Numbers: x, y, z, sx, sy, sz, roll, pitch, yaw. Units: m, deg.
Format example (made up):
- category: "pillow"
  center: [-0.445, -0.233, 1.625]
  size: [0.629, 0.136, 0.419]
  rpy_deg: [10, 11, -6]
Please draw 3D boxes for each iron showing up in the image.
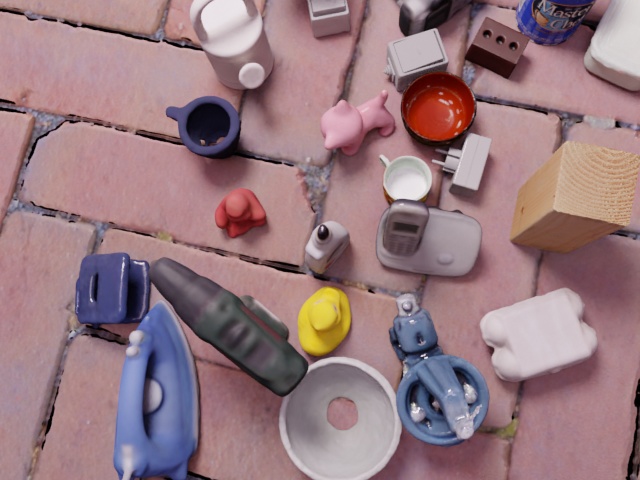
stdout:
- category: "iron"
  center: [-0.242, 0.208, 0.790]
  size: [0.118, 0.141, 0.258]
  rpy_deg: [-4, 80, 3]

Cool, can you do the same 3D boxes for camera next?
- category: "camera"
  center: [0.164, -0.416, 0.895]
  size: [0.143, 0.101, 0.137]
  rpy_deg: [-35, 80, -3]

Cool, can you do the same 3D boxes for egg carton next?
- category: "egg carton"
  center: [0.307, 0.135, 0.805]
  size: [0.150, 0.069, 0.107]
  rpy_deg: [-19, 79, 0]

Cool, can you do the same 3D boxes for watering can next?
- category: "watering can"
  center: [-0.126, -0.304, 0.846]
  size: [0.172, 0.194, 0.101]
  rpy_deg: [43, 85, 10]

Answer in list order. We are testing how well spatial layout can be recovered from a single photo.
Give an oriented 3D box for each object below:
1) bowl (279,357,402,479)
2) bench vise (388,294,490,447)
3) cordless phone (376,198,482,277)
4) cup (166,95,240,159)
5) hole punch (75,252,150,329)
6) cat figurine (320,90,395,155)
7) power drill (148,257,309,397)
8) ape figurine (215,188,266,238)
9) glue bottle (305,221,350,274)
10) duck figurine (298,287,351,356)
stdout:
- category: "bowl"
  center: [0.029, 0.249, 0.800]
  size: [0.167, 0.075, 0.167]
  rpy_deg: [-1, 80, 4]
- category: "bench vise"
  center: [0.136, 0.177, 0.732]
  size: [0.121, 0.220, 0.207]
  rpy_deg: [-37, 80, -3]
- category: "cordless phone"
  center: [0.152, -0.009, 0.781]
  size: [0.147, 0.185, 0.094]
  rpy_deg: [6, 80, 5]
- category: "cup"
  center: [-0.172, -0.165, 0.875]
  size: [0.117, 0.095, 0.092]
  rpy_deg: [20, 82, 7]
- category: "hole punch"
  center: [-0.314, 0.075, 0.844]
  size: [0.101, 0.091, 0.109]
  rpy_deg: [-1, 80, 4]
- category: "cat figurine"
  center: [0.051, -0.179, 0.852]
  size: [0.128, 0.118, 0.067]
  rpy_deg: [-34, 79, -2]
- category: "power drill"
  center: [-0.111, 0.115, 0.764]
  size: [0.229, 0.208, 0.076]
  rpy_deg: [38, 84, 9]
- category: "ape figurine"
  center: [-0.120, -0.045, 0.852]
  size: [0.077, 0.092, 0.076]
  rpy_deg: [13, 81, 6]
- category: "glue bottle"
  center: [0.007, 0.003, 0.794]
  size: [0.037, 0.173, 0.078]
  rpy_deg: [36, 84, 9]
- category: "duck figurine"
  center: [0.004, 0.115, 0.819]
  size: [0.077, 0.086, 0.105]
  rpy_deg: [21, 82, 7]
